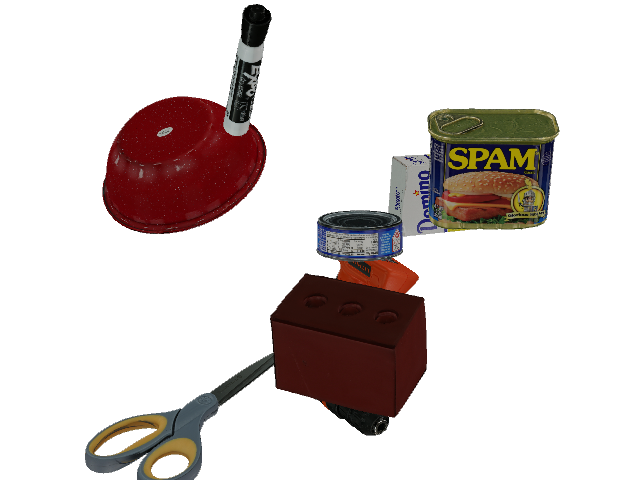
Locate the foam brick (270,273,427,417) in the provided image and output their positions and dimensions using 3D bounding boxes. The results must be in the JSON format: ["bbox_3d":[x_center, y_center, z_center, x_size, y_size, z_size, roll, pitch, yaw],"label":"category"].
[{"bbox_3d":[0.017,0.060,0.616,0.078,0.051,0.052,11,31,21],"label":"foam brick"}]

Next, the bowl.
[{"bbox_3d":[-0.134,-0.082,0.983,0.162,0.162,0.055,0,-41,19],"label":"bowl"}]

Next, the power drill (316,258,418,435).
[{"bbox_3d":[0.041,0.107,1.220,0.057,0.188,0.185,13,16,-42],"label":"power drill"}]

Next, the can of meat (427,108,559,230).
[{"bbox_3d":[0.136,-0.057,0.862,0.102,0.084,0.057,1,30,4],"label":"can of meat"}]

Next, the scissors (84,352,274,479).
[{"bbox_3d":[-0.086,0.143,0.840,0.201,0.016,0.096,-19,35,-34],"label":"scissors"}]

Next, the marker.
[{"bbox_3d":[-0.051,-0.116,0.734,0.020,0.020,0.121,0,-33,-12],"label":"marker"}]

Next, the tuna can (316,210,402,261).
[{"bbox_3d":[0.039,-0.006,1.054,0.086,0.034,0.086,-1,13,0],"label":"tuna can"}]

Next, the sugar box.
[{"bbox_3d":[0.172,-0.060,1.303,0.176,0.093,0.048,-7,24,-22],"label":"sugar box"}]
